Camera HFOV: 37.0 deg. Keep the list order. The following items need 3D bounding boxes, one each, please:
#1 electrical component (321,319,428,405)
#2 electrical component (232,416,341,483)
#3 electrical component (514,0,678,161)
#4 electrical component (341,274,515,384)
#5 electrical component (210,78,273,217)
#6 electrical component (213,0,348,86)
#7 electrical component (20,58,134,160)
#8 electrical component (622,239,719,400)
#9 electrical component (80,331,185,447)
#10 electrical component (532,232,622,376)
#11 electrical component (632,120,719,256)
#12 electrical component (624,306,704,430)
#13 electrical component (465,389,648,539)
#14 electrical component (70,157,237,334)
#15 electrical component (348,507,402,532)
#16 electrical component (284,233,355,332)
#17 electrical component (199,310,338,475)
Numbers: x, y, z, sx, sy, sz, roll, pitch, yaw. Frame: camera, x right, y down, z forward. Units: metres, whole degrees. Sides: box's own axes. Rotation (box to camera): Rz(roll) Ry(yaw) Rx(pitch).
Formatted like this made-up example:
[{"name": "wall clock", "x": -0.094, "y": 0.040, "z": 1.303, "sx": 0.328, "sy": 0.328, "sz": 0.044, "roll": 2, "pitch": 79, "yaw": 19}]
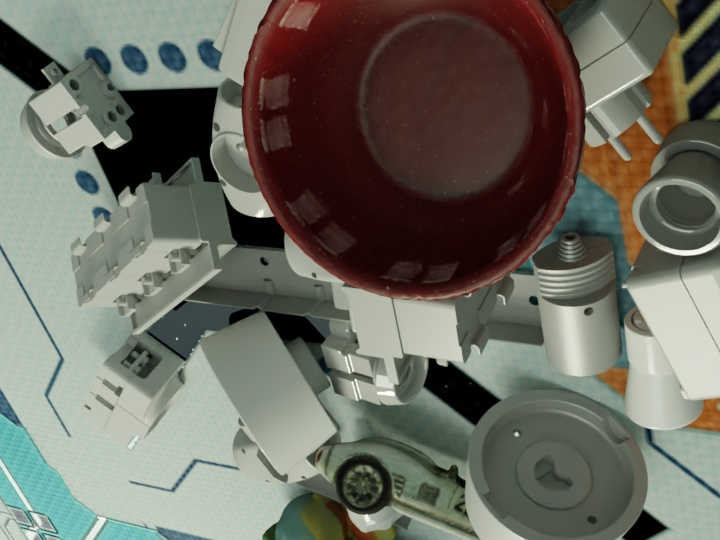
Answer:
[{"name": "electrical component", "x": 0.011, "y": 0.061, "z": 0.710, "sx": 0.055, "sy": 0.048, "sz": 0.066, "roll": 14, "pitch": 134, "yaw": 33}, {"name": "electrical component", "x": -0.066, "y": 0.120, "z": 0.815, "sx": 0.077, "sy": 0.043, "sz": 0.079, "roll": -16, "pitch": 118, "yaw": 41}, {"name": "electrical component", "x": 0.112, "y": -0.084, "z": 0.509, "sx": 0.075, "sy": 0.047, "sz": 0.083, "roll": 48, "pitch": 137, "yaw": -12}, {"name": "electrical component", "x": 0.047, "y": -0.007, "z": 0.566, "sx": 0.063, "sy": 0.121, "sz": 0.078, "roll": 8, "pitch": 131, "yaw": 25}, {"name": "electrical component", "x": -0.043, "y": -0.069, "z": 0.629, "sx": 0.079, "sy": 0.044, "sz": 0.077, "roll": 18, "pitch": 135, "yaw": 19}, {"name": "electrical component", "x": -0.029, "y": -0.137, "z": 0.545, "sx": 0.061, "sy": 0.061, "sz": 0.096, "roll": 32, "pitch": 138, "yaw": 5}, {"name": "electrical component", "x": -0.187, "y": -0.101, "z": 0.696, "sx": 0.055, "sy": 0.048, "sz": 0.066, "roll": -22, "pitch": 114, "yaw": 35}, {"name": "electrical component", "x": 0.187, "y": 0.019, "z": 0.542, "sx": 0.061, "sy": 0.061, "sz": 0.096, "roll": -14, "pitch": 118, "yaw": 41}, {"name": "electrical component", "x": -0.180, "y": 0.098, "z": 0.866, "sx": 0.056, "sy": 0.050, "sz": 0.089, "roll": 36, "pitch": 138, "yaw": 1}, {"name": "electrical component", "x": 0.120, "y": 0.014, "z": 0.596, "sx": 0.043, "sy": 0.043, "sz": 0.081, "roll": 7, "pitch": 130, "yaw": 29}, {"name": "electrical component", "x": 0.159, "y": -0.040, "z": 0.512, "sx": 0.045, "sy": 0.055, "sz": 0.045, "roll": 18, "pitch": 135, "yaw": 19}, {"name": "electrical component", "x": 0.167, "y": 0.051, "z": 0.600, "sx": 0.044, "sy": 0.044, "sz": 0.065, "roll": 6, "pitch": 125, "yaw": 30}, {"name": "electrical component", "x": 0.116, "y": 0.135, "z": 0.664, "sx": 0.108, "sy": 0.108, "sz": 0.060, "roll": 24, "pitch": 143, "yaw": 14}, {"name": "electrical component", "x": -0.143, "y": -0.014, "z": 0.722, "sx": 0.121, "sy": 0.063, "sz": 0.078, "roll": -33, "pitch": 64, "yaw": 46}, {"name": "electrical component", "x": 0.006, "y": 0.161, "z": 0.805, "sx": 0.043, "sy": 0.043, "sz": 0.062, "roll": -3, "pitch": 117, "yaw": 35}, {"name": "electrical component", "x": 0.000, "y": 0.000, "z": 0.652, "sx": 0.077, "sy": 0.043, "sz": 0.079, "roll": 0, "pitch": 104, "yaw": 34}, {"name": "electrical component", "x": -0.056, "y": 0.078, "z": 0.734, "sx": 0.108, "sy": 0.060, "sz": 0.108, "roll": 57, "pitch": 175, "yaw": 8}]
